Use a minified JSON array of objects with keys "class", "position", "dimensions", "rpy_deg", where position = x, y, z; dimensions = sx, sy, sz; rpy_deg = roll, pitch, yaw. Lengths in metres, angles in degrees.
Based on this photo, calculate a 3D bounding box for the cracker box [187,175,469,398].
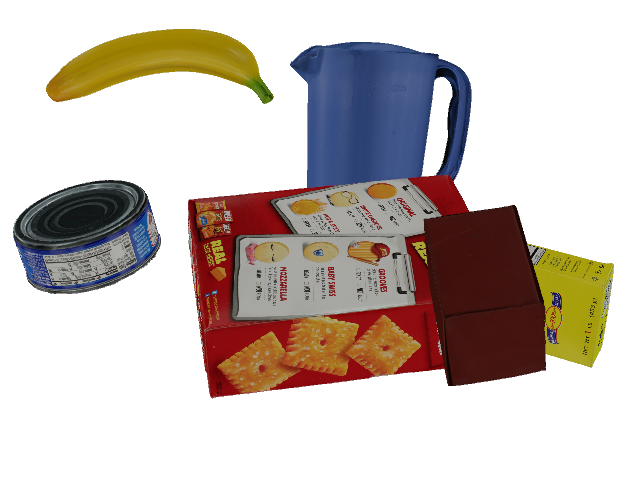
[{"class":"cracker box","position":[0.014,0.029,0.794],"dimensions":[0.213,0.072,0.164],"rpy_deg":[-6,35,-8]}]

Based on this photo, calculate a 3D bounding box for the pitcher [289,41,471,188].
[{"class":"pitcher","position":[0.057,-0.080,1.099],"dimensions":[0.149,0.243,0.144],"rpy_deg":[11,14,32]}]

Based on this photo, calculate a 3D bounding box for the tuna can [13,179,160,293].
[{"class":"tuna can","position":[-0.144,-0.004,0.658],"dimensions":[0.086,0.034,0.086],"rpy_deg":[-9,29,5]}]

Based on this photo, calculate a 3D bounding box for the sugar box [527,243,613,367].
[{"class":"sugar box","position":[0.175,0.047,0.985],"dimensions":[0.176,0.093,0.048],"rpy_deg":[13,33,21]}]

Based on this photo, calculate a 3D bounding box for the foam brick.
[{"class":"foam brick","position":[0.085,0.028,0.556],"dimensions":[0.051,0.053,0.078],"rpy_deg":[-8,41,3]}]

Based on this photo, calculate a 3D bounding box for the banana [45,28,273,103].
[{"class":"banana","position":[-0.141,-0.156,0.943],"dimensions":[0.197,0.069,0.037],"rpy_deg":[-1,-33,-4]}]
